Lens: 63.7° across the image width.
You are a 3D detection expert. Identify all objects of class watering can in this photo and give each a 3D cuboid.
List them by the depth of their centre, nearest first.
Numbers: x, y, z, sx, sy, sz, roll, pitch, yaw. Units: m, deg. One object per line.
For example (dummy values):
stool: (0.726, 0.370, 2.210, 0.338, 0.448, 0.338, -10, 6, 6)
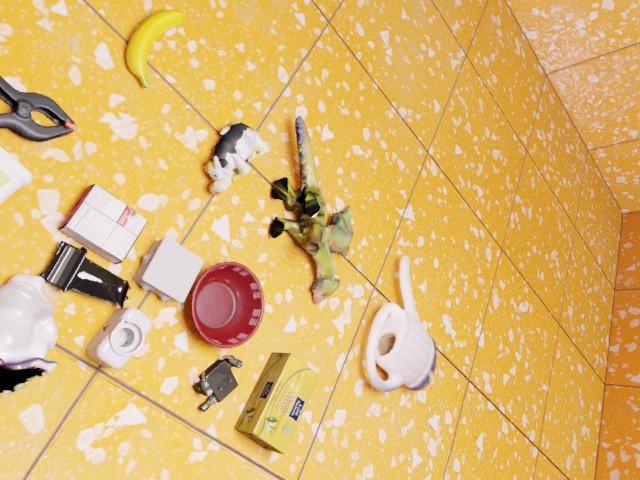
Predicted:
watering can: (0.220, 0.231, 1.313, 0.221, 0.103, 0.355, 44, 55, -30)

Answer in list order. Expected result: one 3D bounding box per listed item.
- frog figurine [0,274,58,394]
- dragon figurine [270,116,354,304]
frog figurine: (-0.447, 0.128, 0.729, 0.137, 0.120, 0.163, 3, 45, -35)
dragon figurine: (0.004, -0.060, 1.196, 0.241, 0.122, 0.415, 24, 67, -57)
